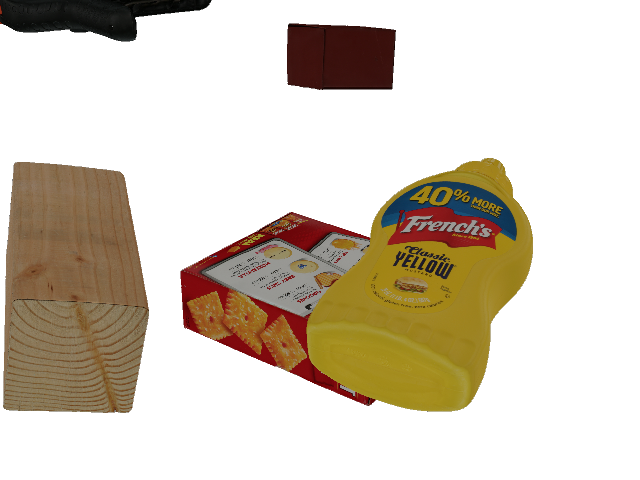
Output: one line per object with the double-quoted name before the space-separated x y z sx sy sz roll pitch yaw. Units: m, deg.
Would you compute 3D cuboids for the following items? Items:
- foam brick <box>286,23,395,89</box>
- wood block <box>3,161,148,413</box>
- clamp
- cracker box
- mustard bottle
"foam brick" 0.017 -0.154 0.895 0.078 0.051 0.053 -6 16 -36
"wood block" -0.187 0.028 0.798 0.090 0.091 0.206 5 28 -18
"clamp" -0.171 -0.181 0.817 0.172 0.039 0.120 13 24 31
"cracker box" 0.004 0.056 0.977 0.214 0.072 0.163 19 32 33
"mustard bottle" 0.072 0.011 0.627 0.096 0.058 0.191 13 43 21
